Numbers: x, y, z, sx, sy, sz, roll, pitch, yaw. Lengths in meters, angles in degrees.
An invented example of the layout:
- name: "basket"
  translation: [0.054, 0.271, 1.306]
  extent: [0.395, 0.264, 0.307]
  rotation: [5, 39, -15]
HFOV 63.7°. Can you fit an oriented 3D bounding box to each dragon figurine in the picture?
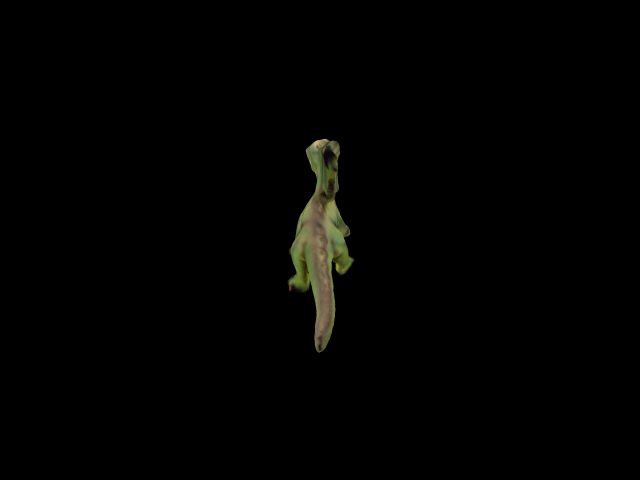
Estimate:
- name: "dragon figurine"
  translation: [0.003, -0.043, 0.850]
  extent: [0.122, 0.237, 0.419]
  rotation: [-2, 32, -3]
